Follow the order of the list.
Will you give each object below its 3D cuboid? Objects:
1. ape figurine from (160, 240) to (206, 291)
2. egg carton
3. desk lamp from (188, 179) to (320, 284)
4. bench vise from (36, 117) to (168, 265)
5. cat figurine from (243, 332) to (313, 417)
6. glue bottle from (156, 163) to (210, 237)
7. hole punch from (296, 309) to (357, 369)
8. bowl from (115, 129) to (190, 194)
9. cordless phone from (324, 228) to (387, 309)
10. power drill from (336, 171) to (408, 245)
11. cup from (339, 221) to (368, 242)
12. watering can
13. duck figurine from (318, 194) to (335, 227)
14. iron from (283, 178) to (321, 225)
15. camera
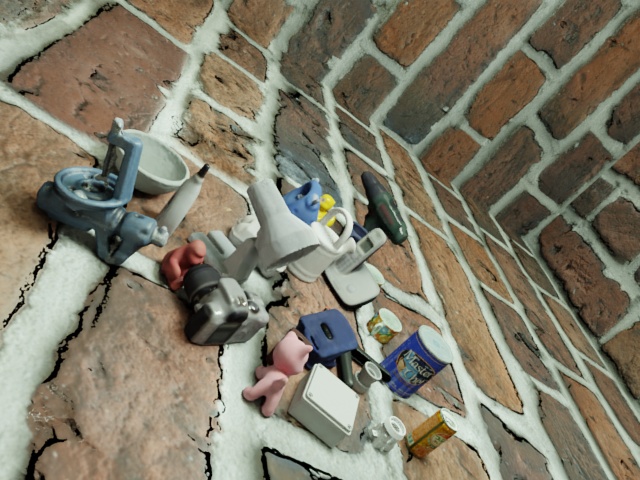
[{"bbox_3d":[-0.242,0.037,1.041,0.078,0.092,0.076,14,36,-49],"label":"ape figurine"},{"bbox_3d":[-0.133,0.012,1.285,0.150,0.069,0.107,40,23,-7],"label":"egg carton"},{"bbox_3d":[-0.127,-0.003,1.138,0.203,0.213,0.118,49,24,16],"label":"desk lamp"},{"bbox_3d":[-0.329,-0.083,0.945,0.208,0.219,0.121,29,26,-29],"label":"bench vise"},{"bbox_3d":[-0.061,0.219,0.982,0.067,0.117,0.128,40,23,-7],"label":"cat figurine"},{"bbox_3d":[-0.263,-0.084,1.112,0.037,0.173,0.078,31,25,-25],"label":"glue bottle"},{"bbox_3d":[0.008,0.199,1.161,0.101,0.091,0.108,14,36,-49],"label":"hole punch"},{"bbox_3d":[-0.361,-0.149,1.192,0.168,0.074,0.167,35,24,-18],"label":"bowl"},{"bbox_3d":[0.110,0.070,1.427,0.094,0.185,0.147,11,38,-51],"label":"cordless phone"},{"bbox_3d":[0.139,-0.053,1.656,0.229,0.208,0.076,50,24,18],"label":"power drill"},{"bbox_3d":[0.079,0.008,1.598,0.091,0.095,0.118,50,24,17],"label":"cup"},{"bbox_3d":[0.012,0.003,1.373,0.100,0.193,0.173,51,24,19],"label":"watering can"},{"bbox_3d":[0.009,-0.091,1.670,0.105,0.086,0.077,35,24,-17],"label":"duck figurine"},{"bbox_3d":[-0.042,-0.105,1.542,0.119,0.141,0.258,35,24,-17],"label":"iron"},{"bbox_3d":[-0.174,0.105,1.021,0.144,0.100,0.136,10,39,-52],"label":"camera"}]
